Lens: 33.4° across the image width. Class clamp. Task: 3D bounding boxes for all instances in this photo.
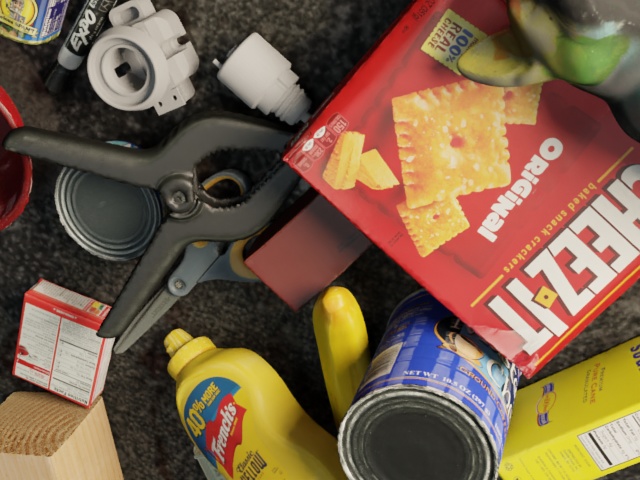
[{"bbox_3d":[-0.105,-0.040,0.738,0.210,0.036,0.164,-27,108,9],"label":"clamp"}]

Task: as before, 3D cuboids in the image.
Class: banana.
[{"bbox_3d":[0.022,0.094,0.765,0.037,0.070,0.198,-16,128,-6],"label":"banana"}]

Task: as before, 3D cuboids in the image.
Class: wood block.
[{"bbox_3d":[-0.220,0.241,0.913,0.091,0.090,0.206,-1,115,19],"label":"wood block"}]

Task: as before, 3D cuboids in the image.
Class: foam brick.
[{"bbox_3d":[-0.005,0.001,0.738,0.078,0.051,0.053,-41,100,17],"label":"foam brick"}]

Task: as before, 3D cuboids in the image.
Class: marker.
[{"bbox_3d":[-0.164,-0.149,0.748,0.020,0.020,0.121,37,120,-1],"label":"marker"}]

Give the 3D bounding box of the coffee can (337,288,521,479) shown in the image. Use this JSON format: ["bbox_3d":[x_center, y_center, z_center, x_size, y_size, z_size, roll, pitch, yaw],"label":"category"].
[{"bbox_3d":[0.079,0.105,0.718,0.103,0.140,0.103,7,116,15],"label":"coffee can"}]

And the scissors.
[{"bbox_3d":[-0.086,0.036,0.812,0.096,0.016,0.202,30,120,3],"label":"scissors"}]

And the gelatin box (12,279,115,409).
[{"bbox_3d":[-0.207,0.084,0.868,0.073,0.030,0.089,21,121,6],"label":"gelatin box"}]

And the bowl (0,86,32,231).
[{"bbox_3d":[-0.279,-0.081,0.789,0.162,0.055,0.162,7,127,9],"label":"bowl"}]

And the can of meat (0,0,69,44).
[{"bbox_3d":[-0.214,-0.192,0.724,0.102,0.057,0.084,29,123,4],"label":"can of meat"}]

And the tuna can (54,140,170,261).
[{"bbox_3d":[-0.151,-0.030,0.792,0.086,0.033,0.086,8,117,15],"label":"tuna can"}]

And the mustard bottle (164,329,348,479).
[{"bbox_3d":[-0.055,0.139,0.803,0.192,0.058,0.096,46,129,22],"label":"mustard bottle"}]

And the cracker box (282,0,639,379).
[{"bbox_3d":[0.108,-0.044,0.662,0.213,0.072,0.164,42,109,-3],"label":"cracker box"}]

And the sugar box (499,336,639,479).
[{"bbox_3d":[0.202,0.106,0.705,0.176,0.093,0.048,-33,101,28],"label":"sugar box"}]
